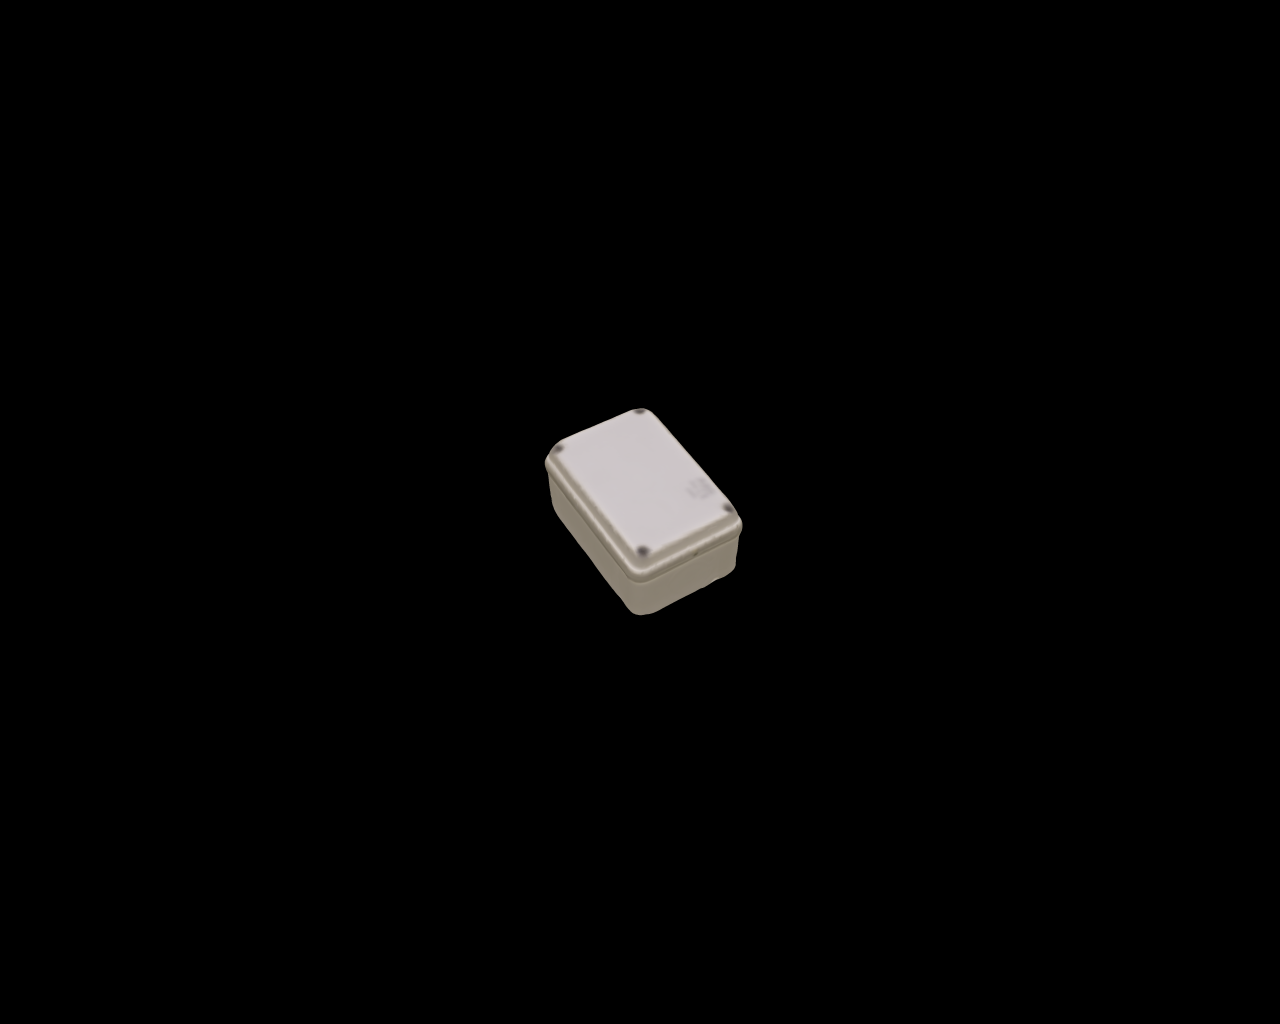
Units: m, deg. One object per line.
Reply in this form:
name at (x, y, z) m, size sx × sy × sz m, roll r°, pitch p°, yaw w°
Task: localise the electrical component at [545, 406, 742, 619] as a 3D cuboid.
electrical component at (0.001, -0.003, 0.650) m, size 0.078 × 0.113 × 0.057 m, roll -25°, pitch -36°, yaw -20°
